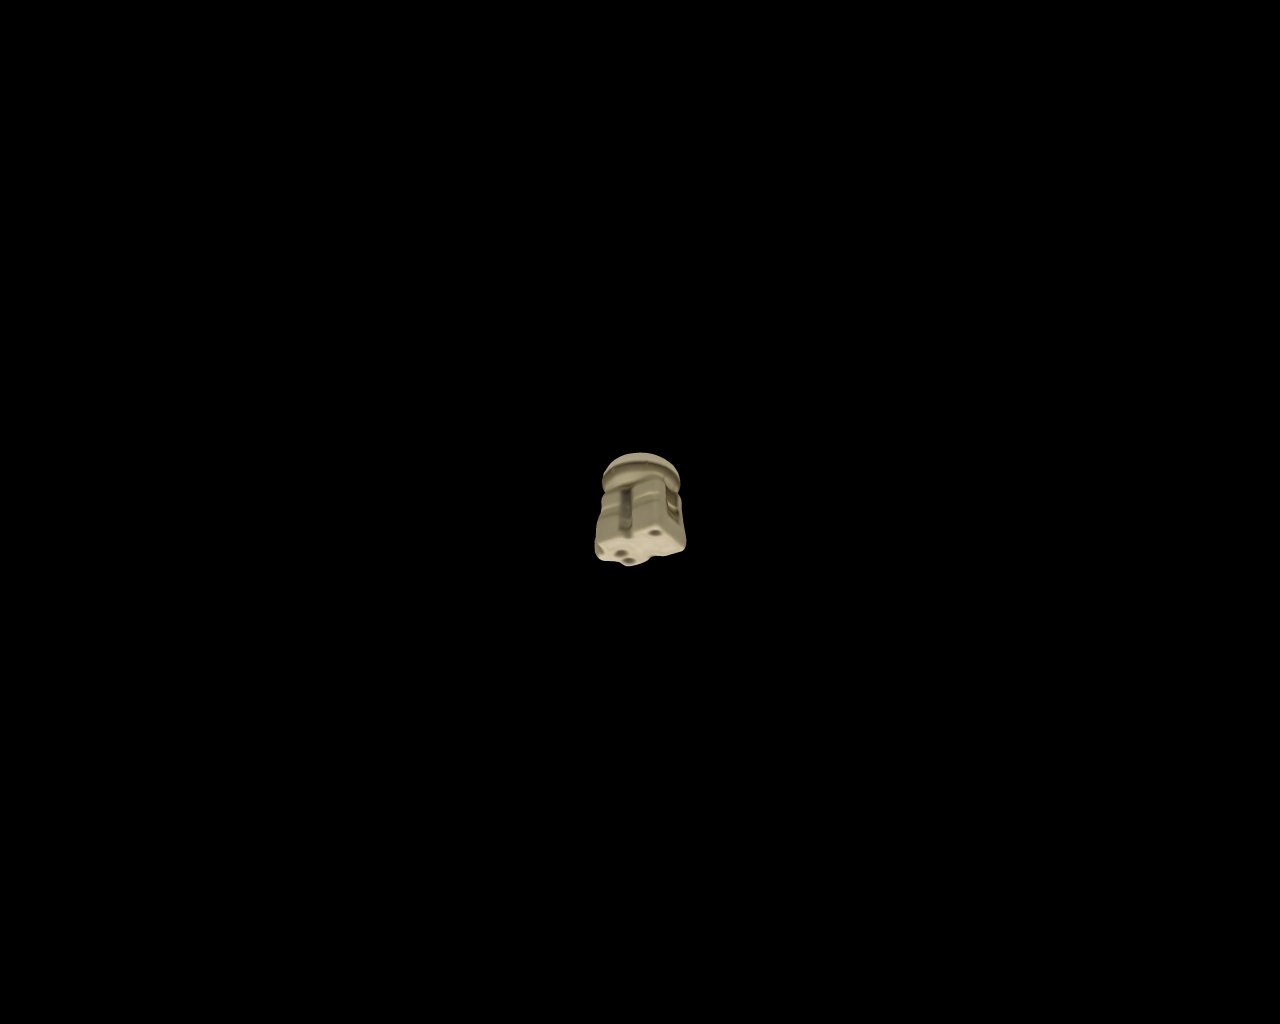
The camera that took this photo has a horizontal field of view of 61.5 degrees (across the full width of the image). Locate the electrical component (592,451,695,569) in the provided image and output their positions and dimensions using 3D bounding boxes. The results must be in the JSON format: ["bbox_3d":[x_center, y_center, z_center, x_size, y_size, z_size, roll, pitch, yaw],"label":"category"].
[{"bbox_3d":[0.001,-0.003,0.650,0.066,0.055,0.048,-17,-36,24],"label":"electrical component"}]
